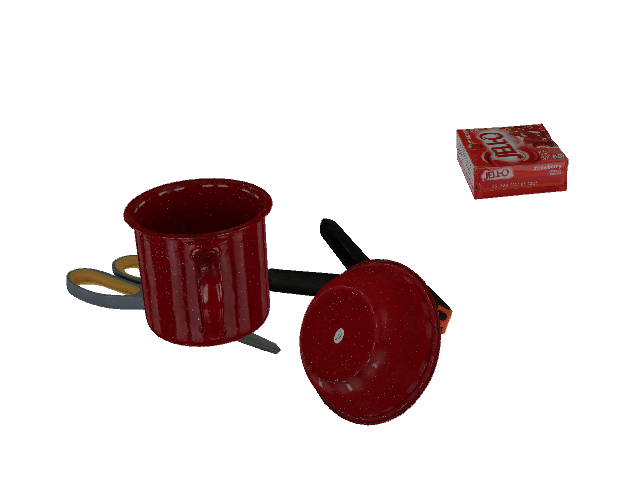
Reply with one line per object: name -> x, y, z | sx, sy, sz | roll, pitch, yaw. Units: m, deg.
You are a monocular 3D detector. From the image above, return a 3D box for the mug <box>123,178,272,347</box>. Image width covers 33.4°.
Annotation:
mug -> -0.072, 0.020, 0.672 | 0.093, 0.081, 0.117 | -8, 26, -11

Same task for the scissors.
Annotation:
scissors -> -0.112, 0.048, 0.885 | 0.202, 0.016, 0.096 | 13, 25, 15

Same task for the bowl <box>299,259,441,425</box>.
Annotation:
bowl -> 0.033, 0.092, 1.013 | 0.162, 0.162, 0.055 | 0, -11, 41

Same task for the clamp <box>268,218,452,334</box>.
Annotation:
clamp -> 0.046, 0.053, 1.213 | 0.210, 0.036, 0.164 | 29, 36, 21

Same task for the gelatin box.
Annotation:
gelatin box -> 0.151, -0.065, 0.854 | 0.073, 0.030, 0.089 | -4, 25, 0
